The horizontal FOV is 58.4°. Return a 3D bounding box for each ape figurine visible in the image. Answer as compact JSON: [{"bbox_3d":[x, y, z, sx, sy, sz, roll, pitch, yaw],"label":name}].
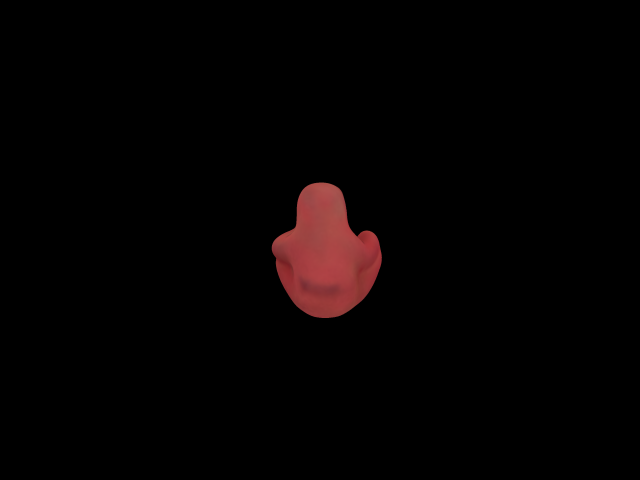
[{"bbox_3d":[0.004,0.001,0.400,0.077,0.092,0.076,8,35,12],"label":"ape figurine"}]
